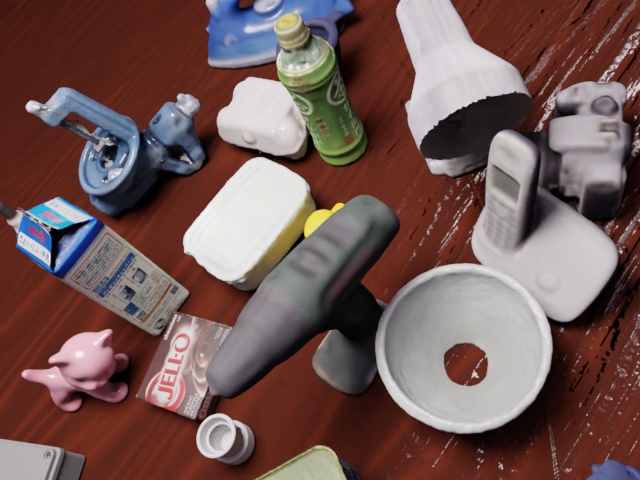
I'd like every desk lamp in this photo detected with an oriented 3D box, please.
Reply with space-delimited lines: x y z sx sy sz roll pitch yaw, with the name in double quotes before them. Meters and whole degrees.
"desk lamp" 0.146 -0.161 0.643 0.118 0.214 0.203 -21 57 8

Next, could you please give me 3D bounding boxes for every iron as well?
"iron" -0.086 -0.366 0.889 0.258 0.142 0.118 -19 57 9

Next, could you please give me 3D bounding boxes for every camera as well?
"camera" 0.265 -0.106 0.636 0.136 0.101 0.143 2 63 21

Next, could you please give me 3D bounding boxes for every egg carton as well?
"egg carton" -0.073 -0.173 0.818 0.149 0.070 0.107 17 69 27

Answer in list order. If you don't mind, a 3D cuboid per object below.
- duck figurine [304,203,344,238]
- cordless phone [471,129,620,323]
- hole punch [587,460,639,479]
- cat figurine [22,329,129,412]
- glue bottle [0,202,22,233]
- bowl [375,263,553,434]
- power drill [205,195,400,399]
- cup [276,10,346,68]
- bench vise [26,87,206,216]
"duck figurine" 0.006 0.002 0.679 0.077 0.086 0.105 34 77 32
"cordless phone" 0.214 -0.014 0.552 0.094 0.185 0.147 -44 56 -7
"hole punch" 0.244 0.238 0.454 0.101 0.091 0.108 -42 56 -6
"cat figurine" -0.289 0.152 0.684 0.127 0.118 0.067 -16 57 11
"glue bottle" -0.367 -0.002 0.767 0.077 0.173 0.037 26 73 30
"bowl" 0.143 0.112 0.572 0.167 0.075 0.167 -9 59 16
"power drill" 0.007 0.078 0.562 0.075 0.209 0.230 26 73 31
"cup" 0.003 -0.263 0.826 0.091 0.095 0.118 36 79 33
"bench vise" -0.277 -0.154 0.792 0.121 0.220 0.207 33 77 32
